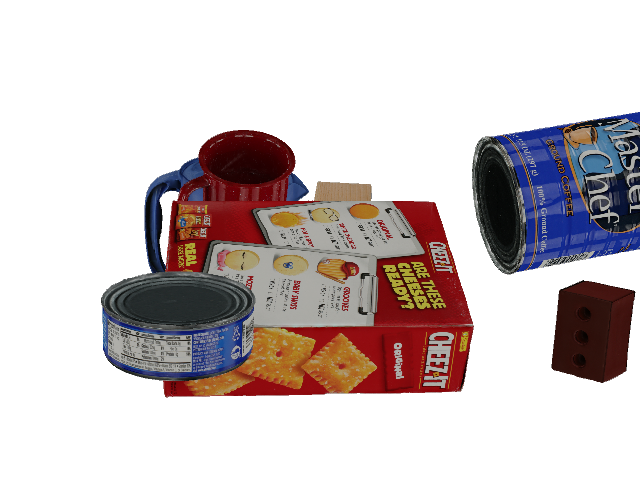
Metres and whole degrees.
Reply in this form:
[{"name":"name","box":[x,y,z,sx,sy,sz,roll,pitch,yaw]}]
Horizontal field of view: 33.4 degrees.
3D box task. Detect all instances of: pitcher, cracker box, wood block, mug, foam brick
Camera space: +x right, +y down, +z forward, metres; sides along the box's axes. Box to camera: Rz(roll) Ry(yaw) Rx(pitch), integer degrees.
[{"name":"pitcher","box":[-0.115,0.026,1.270,0.149,0.243,0.144,21,27,32]},{"name":"cracker box","box":[-0.009,0.040,0.800,0.213,0.072,0.164,0,34,-5]},{"name":"wood block","box":[0.031,-0.012,1.649,0.091,0.090,0.206,4,24,2]},{"name":"mug","box":[-0.084,-0.045,1.038,0.117,0.081,0.093,-19,46,-27]},{"name":"foam brick","box":[0.245,0.081,0.958,0.053,0.078,0.051,12,17,37]}]

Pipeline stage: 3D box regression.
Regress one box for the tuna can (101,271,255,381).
[{"name":"tuna can","box":[-0.080,0.047,0.601,0.086,0.034,0.086,2,18,-1]}]

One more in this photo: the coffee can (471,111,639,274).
[{"name":"coffee can","box":[0.195,-0.037,0.785,0.140,0.103,0.103,-10,1,-8]}]
